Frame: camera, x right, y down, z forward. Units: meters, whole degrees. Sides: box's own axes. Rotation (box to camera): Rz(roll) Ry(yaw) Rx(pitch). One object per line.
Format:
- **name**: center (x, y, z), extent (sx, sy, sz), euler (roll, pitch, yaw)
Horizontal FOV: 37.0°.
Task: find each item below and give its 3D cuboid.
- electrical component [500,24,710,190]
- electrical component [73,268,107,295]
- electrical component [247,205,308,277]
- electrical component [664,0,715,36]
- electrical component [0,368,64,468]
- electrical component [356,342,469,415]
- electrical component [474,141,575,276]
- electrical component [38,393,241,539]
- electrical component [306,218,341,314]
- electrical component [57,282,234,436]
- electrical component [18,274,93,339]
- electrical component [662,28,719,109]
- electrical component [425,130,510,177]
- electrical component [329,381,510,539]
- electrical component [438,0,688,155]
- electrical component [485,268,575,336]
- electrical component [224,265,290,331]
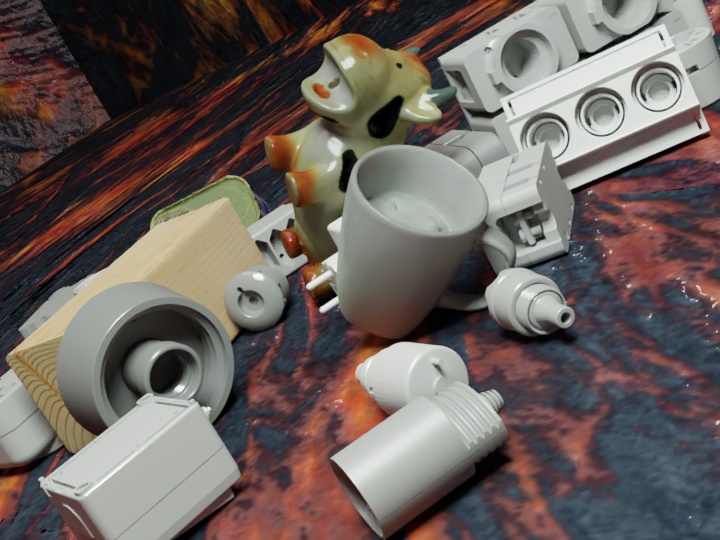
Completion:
- **electrical component**: center (0.172, -0.109, 0.759), extent (0.121, 0.078, 0.063), euler (-23, -3, 17)
- **electrical component**: center (-0.207, 0.035, 0.933), extent (0.043, 0.077, 0.079), euler (-28, 17, 2)
- **electrical component**: center (-0.082, -0.021, 0.948), extent (0.066, 0.047, 0.077), euler (-35, 18, -20)
- **electrical component**: center (0.276, -0.236, 0.944), extent (0.043, 0.081, 0.043), euler (-26, 17, 9)
- **electrical component**: center (-0.249, 0.106, 0.826), extent (0.054, 0.059, 0.095), euler (-14, 22, 39)
- **electrical component**: center (0.023, 0.058, 0.569), extent (0.040, 0.040, 0.078), euler (-37, 19, -26)
- **electrical component**: center (0.103, -0.040, 0.706), extent (0.056, 0.050, 0.089), euler (-21, 19, 23)
- **electrical component**: center (-0.113, 0.113, 0.590), extent (0.096, 0.061, 0.062), euler (-39, 20, -31)
- **electrical component**: center (0.000, 0.000, 0.728), extent (0.077, 0.065, 0.047), euler (-33, 18, -14)
- **electrical component**: center (-0.132, 0.064, 0.692), extent (0.108, 0.108, 0.060), euler (-38, 25, -27)
- **electrical component**: center (-0.272, 0.052, 1.020), extent (0.050, 0.055, 0.089), euler (-23, 18, 18)
- **electrical component**: center (0.241, -0.146, 0.799), extent (0.055, 0.047, 0.055), euler (-26, 17, 9)
- **electrical component**: center (0.074, -0.070, 0.832), extent (0.059, 0.053, 0.095), euler (-32, 17, -12)
- **electrical component**: center (0.031, 0.080, 0.488), extent (0.081, 0.043, 0.043), euler (-33, 18, -14)
- **electrical component**: center (0.173, -0.170, 0.873), extent (0.186, 0.105, 0.060), euler (-32, 17, -10)
- **electrical component**: center (0.095, 0.019, 0.579), extent (0.035, 0.035, 0.061), euler (-33, 20, -13)
- **electrical component**: center (-0.075, 0.016, 0.839), extent (0.048, 0.048, 0.062), euler (-23, 11, 19)
